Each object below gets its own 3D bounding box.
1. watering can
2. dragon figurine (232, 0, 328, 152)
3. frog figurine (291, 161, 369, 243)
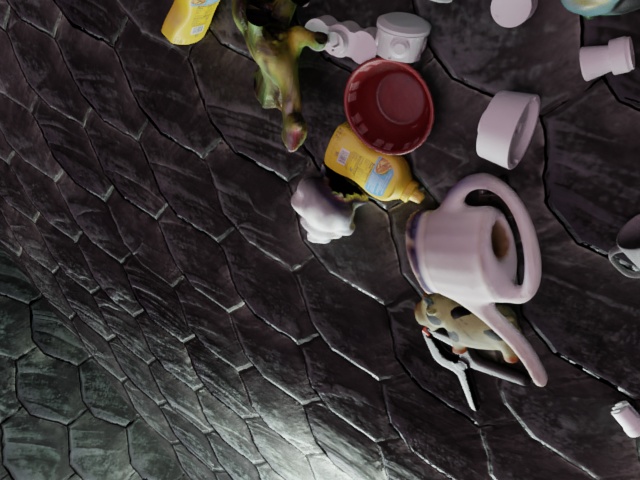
[{"bbox_3d":[0.256,0.063,0.847,0.224,0.105,0.345,-1,104,49],"label":"watering can"},{"bbox_3d":[-0.101,-0.332,0.892,0.237,0.123,0.417,114,138,-57],"label":"dragon figurine"},{"bbox_3d":[0.003,-0.050,1.003,0.137,0.125,0.156,29,123,-8],"label":"frog figurine"}]
